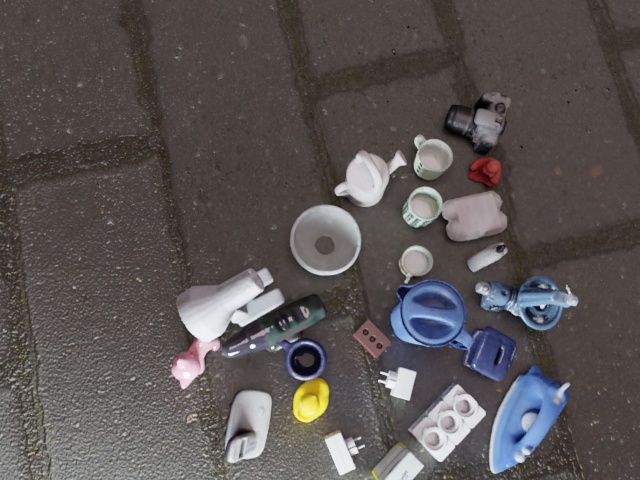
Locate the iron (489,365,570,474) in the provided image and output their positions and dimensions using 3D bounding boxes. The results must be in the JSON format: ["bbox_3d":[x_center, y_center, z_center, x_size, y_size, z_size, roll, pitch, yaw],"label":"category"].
[{"bbox_3d":[0.461,0.407,1.252,0.118,0.141,0.258,32,80,5],"label":"iron"}]

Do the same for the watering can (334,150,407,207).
[{"bbox_3d":[0.116,-0.154,1.327,0.101,0.194,0.173,41,81,7],"label":"watering can"}]

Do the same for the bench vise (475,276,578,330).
[{"bbox_3d":[0.457,0.139,1.265,0.207,0.220,0.121,-3,79,-2],"label":"bench vise"}]

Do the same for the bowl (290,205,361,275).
[{"bbox_3d":[0.012,0.005,1.354,0.167,0.075,0.167,0,79,-1],"label":"bowl"}]

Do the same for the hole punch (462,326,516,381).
[{"bbox_3d":[0.393,0.258,1.305,0.101,0.091,0.109,24,79,3],"label":"hole punch"}]

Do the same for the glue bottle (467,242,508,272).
[{"bbox_3d":[0.392,0.032,1.308,0.078,0.173,0.037,-29,81,-6],"label":"glue bottle"}]

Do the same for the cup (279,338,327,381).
[{"bbox_3d":[-0.043,0.262,1.292,0.117,0.095,0.092,34,80,5],"label":"cup"}]

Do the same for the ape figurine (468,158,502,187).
[{"bbox_3d":[0.410,-0.171,1.389,0.076,0.092,0.078,-28,81,-6],"label":"ape figurine"}]

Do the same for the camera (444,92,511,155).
[{"bbox_3d":[0.386,-0.304,1.411,0.136,0.101,0.143,19,79,2],"label":"camera"}]

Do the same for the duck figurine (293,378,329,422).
[{"bbox_3d":[-0.019,0.358,1.278,0.077,0.086,0.105,30,80,5],"label":"duck figurine"}]

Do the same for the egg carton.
[{"bbox_3d":[0.371,-0.056,1.377,0.150,0.069,0.107,-13,79,-4],"label":"egg carton"}]

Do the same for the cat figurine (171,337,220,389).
[{"bbox_3d":[-0.284,0.261,1.274,0.067,0.118,0.128,28,80,4],"label":"cat figurine"}]

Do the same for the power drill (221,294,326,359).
[{"bbox_3d":[-0.096,0.195,1.245,0.230,0.208,0.075,-28,80,-6],"label":"power drill"}]

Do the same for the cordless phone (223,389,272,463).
[{"bbox_3d":[-0.160,0.396,1.216,0.094,0.185,0.148,7,79,0],"label":"cordless phone"}]

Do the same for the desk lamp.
[{"bbox_3d":[-0.192,0.130,1.253,0.203,0.213,0.118,-30,81,-7],"label":"desk lamp"}]
